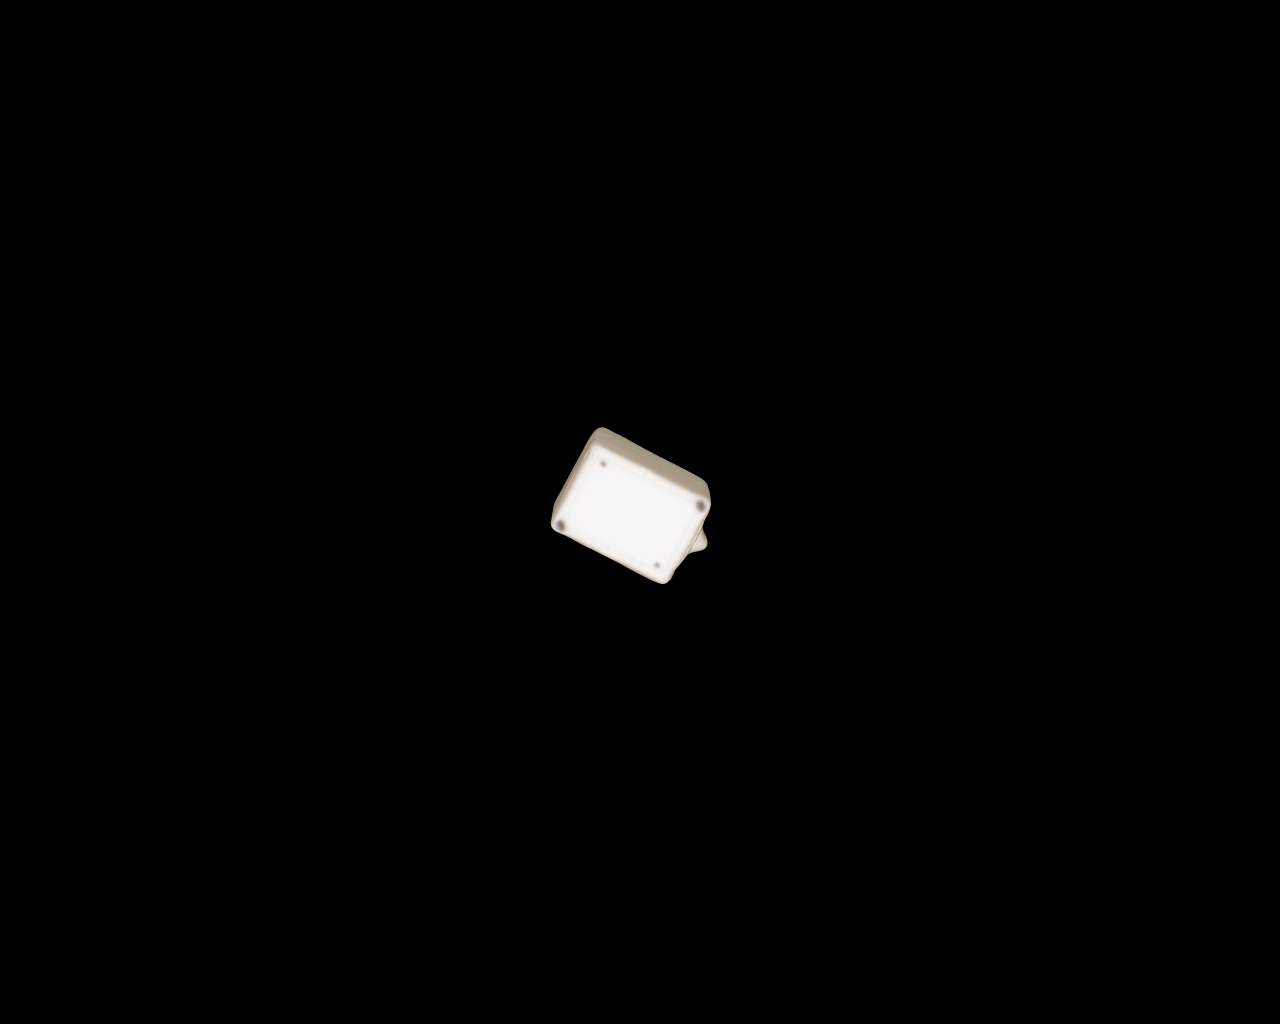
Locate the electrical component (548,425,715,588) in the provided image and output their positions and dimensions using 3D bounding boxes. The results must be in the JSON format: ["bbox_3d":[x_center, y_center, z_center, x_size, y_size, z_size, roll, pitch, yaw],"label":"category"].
[{"bbox_3d":[0.001,-0.003,0.650,0.096,0.061,0.061,27,14,-7],"label":"electrical component"}]
